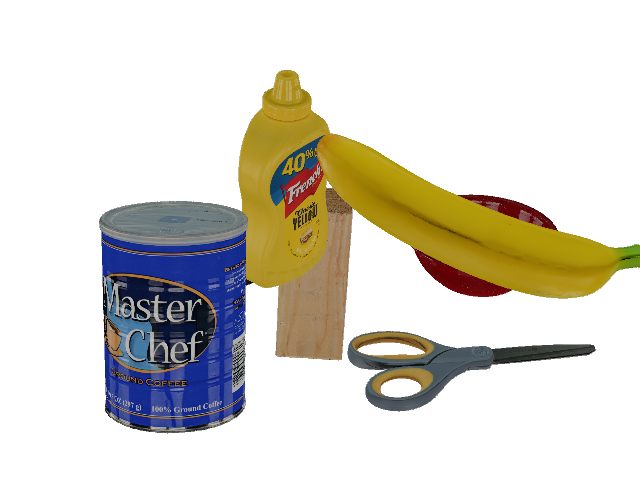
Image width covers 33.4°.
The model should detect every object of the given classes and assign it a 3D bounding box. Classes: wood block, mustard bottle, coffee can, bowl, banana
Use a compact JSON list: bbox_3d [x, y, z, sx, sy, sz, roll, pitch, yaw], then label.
[{"bbox_3d":[-0.009,0.041,1.388,0.090,0.206,0.091,3,23,-1],"label":"wood block"},{"bbox_3d":[-0.031,-0.058,0.927,0.058,0.192,0.096,27,42,31],"label":"mustard bottle"},{"bbox_3d":[-0.103,0.051,0.758,0.103,0.140,0.103,1,15,-1],"label":"coffee can"},{"bbox_3d":[0.167,0.012,1.122,0.162,0.055,0.162,0,31,0],"label":"bowl"},{"bbox_3d":[0.073,-0.010,0.578,0.198,0.037,0.069,24,20,19],"label":"banana"}]

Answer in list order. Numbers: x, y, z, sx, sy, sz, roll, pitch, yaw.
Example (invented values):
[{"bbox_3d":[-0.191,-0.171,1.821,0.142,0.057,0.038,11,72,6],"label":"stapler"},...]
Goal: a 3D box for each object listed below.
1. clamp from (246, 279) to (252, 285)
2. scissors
[{"bbox_3d":[-0.115,0.047,1.152,0.120,0.039,0.171,-5,26,35],"label":"clamp"},{"bbox_3d":[0.120,0.106,0.854,0.202,0.016,0.096,5,35,7],"label":"scissors"}]
